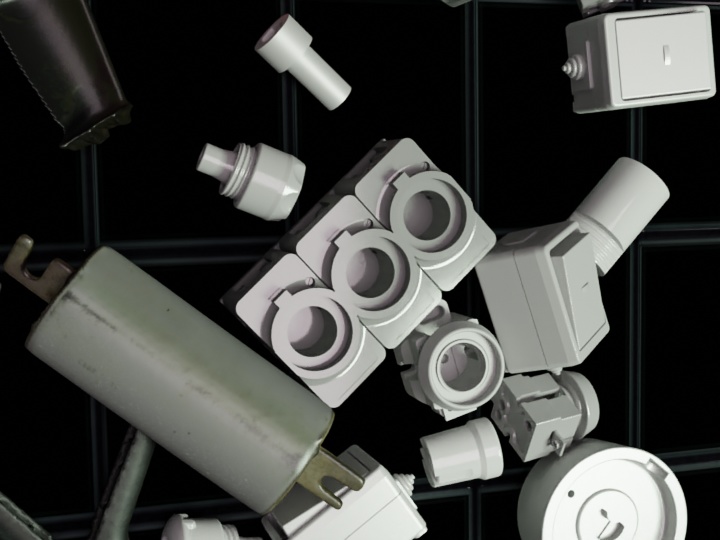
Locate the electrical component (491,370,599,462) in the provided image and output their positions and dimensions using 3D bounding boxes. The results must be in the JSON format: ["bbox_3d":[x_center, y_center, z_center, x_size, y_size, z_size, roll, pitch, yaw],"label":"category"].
[{"bbox_3d":[0.126,0.095,0.723,0.055,0.066,0.048,-11,132,-24],"label":"electrical component"}]

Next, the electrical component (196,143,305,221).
[{"bbox_3d":[-0.068,-0.058,0.656,0.062,0.043,0.043,21,88,-16],"label":"electrical component"}]

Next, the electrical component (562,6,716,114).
[{"bbox_3d":[0.183,-0.139,0.716,0.096,0.061,0.061,-9,97,-16],"label":"electrical component"}]

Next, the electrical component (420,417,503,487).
[{"bbox_3d":[0.067,0.122,0.714,0.046,0.040,0.040,-12,98,-10],"label":"electrical component"}]

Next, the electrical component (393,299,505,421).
[{"bbox_3d":[0.059,0.059,0.697,0.058,0.057,0.078,-19,100,-15],"label":"electrical component"}]

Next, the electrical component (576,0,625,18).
[{"bbox_3d":[0.153,-0.202,0.706,0.048,0.066,0.055,-22,89,12],"label":"electrical component"}]

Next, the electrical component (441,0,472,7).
[{"bbox_3d":[0.042,-0.210,0.667,0.096,0.062,0.061,28,86,-17],"label":"electrical component"}]

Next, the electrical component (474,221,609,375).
[{"bbox_3d":[0.124,0.023,0.699,0.062,0.061,0.096,-32,107,-53],"label":"electrical component"}]

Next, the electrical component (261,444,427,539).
[{"bbox_3d":[-0.008,0.154,0.682,0.096,0.062,0.061,-38,104,-11],"label":"electrical component"}]

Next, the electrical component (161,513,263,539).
[{"bbox_3d":[-0.091,0.175,0.668,0.062,0.048,0.048,5,93,-24],"label":"electrical component"}]

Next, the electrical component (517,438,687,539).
[{"bbox_3d":[0.160,0.167,0.735,0.108,0.060,0.108,-1,95,-17],"label":"electrical component"}]

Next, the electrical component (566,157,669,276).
[{"bbox_3d":[0.167,-0.032,0.730,0.043,0.043,0.081,43,82,-16],"label":"electrical component"}]

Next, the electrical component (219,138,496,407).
[{"bbox_3d":[0.000,0.000,0.671,0.150,0.062,0.089,-45,105,-9],"label":"electrical component"}]
